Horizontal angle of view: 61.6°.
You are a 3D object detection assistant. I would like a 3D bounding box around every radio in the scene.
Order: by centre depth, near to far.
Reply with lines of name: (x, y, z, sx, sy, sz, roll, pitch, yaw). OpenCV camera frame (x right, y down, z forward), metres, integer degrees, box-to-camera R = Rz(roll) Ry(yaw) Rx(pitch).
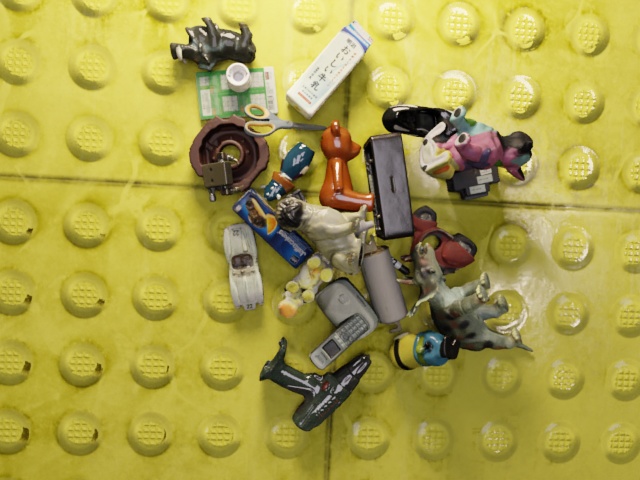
radio: (0.152, -0.118, 1.211, 0.073, 0.131, 0.229, -7, 93, -4)

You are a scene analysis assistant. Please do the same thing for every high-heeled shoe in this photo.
high-heeled shoe: (0.259, -0.264, 1.207, 0.249, 0.145, 0.086, 1, 94, -3)

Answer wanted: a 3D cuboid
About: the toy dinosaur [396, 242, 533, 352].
toy dinosaur: (0.332, 0.183, 1.241, 0.192, 0.131, 0.404, -24, 121, 29)

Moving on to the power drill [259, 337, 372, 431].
power drill: (-0.021, 0.312, 1.250, 0.207, 0.086, 0.232, 35, 92, -13)

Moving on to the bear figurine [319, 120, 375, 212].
bear figurine: (0.059, -0.163, 1.213, 0.132, 0.120, 0.195, 8, 87, -8)

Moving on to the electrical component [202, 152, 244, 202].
electrical component: (-0.213, -0.139, 1.174, 0.078, 0.045, 0.102, -11, 91, 27)

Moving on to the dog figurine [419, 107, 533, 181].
dog figurine: (0.353, -0.184, 1.182, 0.219, 0.191, 0.108, 19, 51, -27)

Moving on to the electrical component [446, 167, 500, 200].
electrical component: (0.354, -0.163, 1.262, 0.115, 0.058, 0.134, -9, 93, -2)

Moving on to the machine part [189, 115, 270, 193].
machine part: (-0.204, -0.192, 1.219, 0.179, 0.056, 0.179, 0, 93, -3)

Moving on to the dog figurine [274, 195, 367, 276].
dog figurine: (-0.001, -0.007, 1.164, 0.191, 0.121, 0.172, 6, 107, 15)

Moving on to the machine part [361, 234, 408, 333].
machine part: (0.145, 0.102, 1.239, 0.079, 0.079, 0.243, -19, 100, -3)

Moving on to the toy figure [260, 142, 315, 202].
toy figure: (-0.072, -0.150, 1.230, 0.057, 0.064, 0.154, 33, 96, -42)

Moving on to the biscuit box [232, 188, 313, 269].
biscuit box: (-0.106, -0.026, 1.219, 0.202, 0.059, 0.063, 44, 95, -11)

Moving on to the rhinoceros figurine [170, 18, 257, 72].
rhinoceros figurine: (-0.238, -0.433, 1.202, 0.190, 0.073, 0.112, -1, 103, -6)

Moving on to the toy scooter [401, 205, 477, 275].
toy scooter: (0.267, 0.020, 1.256, 0.184, 0.075, 0.135, 38, 89, -2)

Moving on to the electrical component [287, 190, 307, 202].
electrical component: (-0.038, -0.056, 1.230, 0.048, 0.075, 0.119, -29, 98, -2)

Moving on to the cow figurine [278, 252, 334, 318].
cow figurine: (-0.035, 0.100, 1.235, 0.068, 0.098, 0.167, 39, 107, -5)

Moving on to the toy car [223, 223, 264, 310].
toy car: (-0.175, 0.062, 1.232, 0.074, 0.056, 0.201, -9, 93, -4)

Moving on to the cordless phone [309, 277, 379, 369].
cordless phone: (0.027, 0.188, 1.216, 0.184, 0.089, 0.146, -41, 95, -17)

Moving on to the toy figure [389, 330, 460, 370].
toy figure: (0.229, 0.250, 1.214, 0.082, 0.180, 0.089, 48, 60, -18)
